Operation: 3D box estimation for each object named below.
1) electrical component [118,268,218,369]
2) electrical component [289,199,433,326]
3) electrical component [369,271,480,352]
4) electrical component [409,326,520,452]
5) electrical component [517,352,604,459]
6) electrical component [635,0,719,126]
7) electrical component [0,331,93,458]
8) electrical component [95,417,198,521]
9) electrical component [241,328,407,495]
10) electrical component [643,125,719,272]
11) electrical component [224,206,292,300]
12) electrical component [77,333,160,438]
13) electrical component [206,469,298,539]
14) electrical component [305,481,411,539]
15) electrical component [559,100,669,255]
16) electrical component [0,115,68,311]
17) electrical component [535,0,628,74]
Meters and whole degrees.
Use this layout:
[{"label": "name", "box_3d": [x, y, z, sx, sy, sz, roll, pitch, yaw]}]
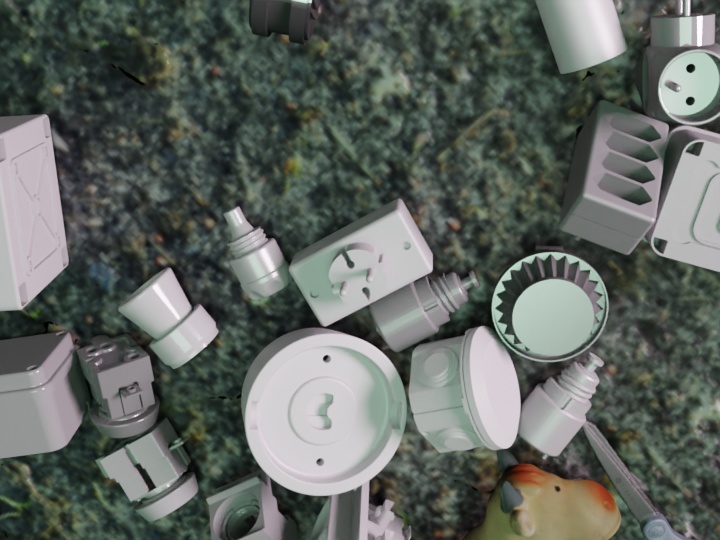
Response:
[{"label": "electrical component", "box_3d": [-0.129, 0.033, 0.727, 0.045, 0.045, 0.055, -36, 101, 13]}, {"label": "electrical component", "box_3d": [0.000, 0.000, 0.692, 0.083, 0.075, 0.047, -28, 102, 11]}, {"label": "electrical component", "box_3d": [0.043, 0.024, 0.715, 0.078, 0.040, 0.040, -28, 102, 11]}, {"label": "electrical component", "box_3d": [0.070, 0.080, 0.706, 0.051, 0.080, 0.080, -14, 105, 26]}, {"label": "electrical component", "box_3d": [0.136, 0.090, 0.728, 0.040, 0.040, 0.078, 33, 105, -6]}, {"label": "electrical component", "box_3d": [0.192, -0.131, 0.641, 0.043, 0.077, 0.079, -3, 106, 5]}, {"label": "electrical component", "box_3d": [-0.250, 0.087, 0.734, 0.113, 0.078, 0.057, -8, 108, 6]}, {"label": "electrical component", "box_3d": [-0.146, 0.143, 0.760, 0.066, 0.048, 0.055, -29, 95, 11]}, {"label": "electrical component", "box_3d": [-0.029, 0.090, 0.724, 0.108, 0.060, 0.108, -2, 98, -15]}, {"label": "electrical component", "box_3d": [0.239, -0.039, 0.675, 0.113, 0.057, 0.078, 15, 107, -1]}, {"label": "electrical component", "box_3d": [-0.072, -0.013, 0.716, 0.035, 0.035, 0.061, -25, 100, 10]}, {"label": "electrical component", "box_3d": [-0.165, 0.081, 0.739, 0.048, 0.066, 0.055, -19, 117, -26]}, {"label": "electrical component", "box_3d": [-0.072, 0.185, 0.753, 0.042, 0.081, 0.063, -26, 131, 12]}, {"label": "electrical component", "box_3d": [-0.003, 0.202, 0.727, 0.063, 0.121, 0.078, 26, 106, -6]}, {"label": "electrical component", "box_3d": [0.152, -0.047, 0.675, 0.047, 0.083, 0.075, 20, 145, -2]}, {"label": "electrical component", "box_3d": [-0.231, -0.038, 0.681, 0.056, 0.108, 0.108, -3, 106, 2]}, {"label": "electrical component", "box_3d": [0.129, -0.165, 0.653, 0.043, 0.043, 0.081, -20, 104, 9]}]
